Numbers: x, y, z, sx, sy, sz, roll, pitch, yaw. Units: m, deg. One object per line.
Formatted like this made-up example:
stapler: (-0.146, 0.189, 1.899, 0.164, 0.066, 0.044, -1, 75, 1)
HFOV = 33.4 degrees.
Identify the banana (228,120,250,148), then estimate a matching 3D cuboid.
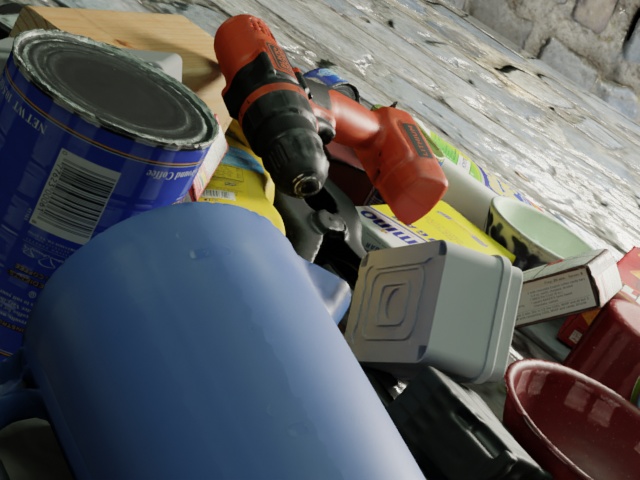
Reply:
banana: (-0.060, -0.090, 0.945, 0.069, 0.037, 0.198, -8, 37, -31)

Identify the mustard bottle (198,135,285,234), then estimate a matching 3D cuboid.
mustard bottle: (-0.079, -0.031, 0.733, 0.096, 0.058, 0.191, 1, 25, -8)

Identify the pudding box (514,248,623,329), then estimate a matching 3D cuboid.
pudding box: (0.174, 0.043, 0.845, 0.089, 0.114, 0.039, -18, 89, -63)

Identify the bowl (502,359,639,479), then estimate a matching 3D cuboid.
bowl: (0.172, 0.146, 0.671, 0.162, 0.055, 0.162, 26, 20, -11)

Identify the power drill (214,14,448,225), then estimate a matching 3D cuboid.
power drill: (0.012, -0.076, 0.800, 0.187, 0.057, 0.184, 25, 31, -41)

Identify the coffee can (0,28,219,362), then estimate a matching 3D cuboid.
coffee can: (-0.124, -0.016, 0.518, 0.102, 0.140, 0.103, 25, 22, -11)

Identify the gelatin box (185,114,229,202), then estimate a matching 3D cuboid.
gelatin box: (-0.110, -0.045, 0.669, 0.089, 0.030, 0.073, -8, 28, 18)

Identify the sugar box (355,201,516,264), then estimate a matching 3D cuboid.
sugar box: (0.086, 0.009, 0.891, 0.093, 0.048, 0.175, 39, 20, 24)

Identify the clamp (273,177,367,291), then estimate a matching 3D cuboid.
clamp: (-0.005, 0.001, 0.770, 0.120, 0.039, 0.171, 13, 35, -42)

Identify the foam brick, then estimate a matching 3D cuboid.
foam brick: (0.010, -0.060, 0.938, 0.051, 0.053, 0.078, 18, 23, -25)

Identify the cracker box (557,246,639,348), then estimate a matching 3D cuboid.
cracker box: (0.330, 0.089, 0.999, 0.164, 0.072, 0.213, 36, 22, 16)

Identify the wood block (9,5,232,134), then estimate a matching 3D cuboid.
wood block: (-0.144, -0.113, 0.803, 0.091, 0.090, 0.205, 36, 21, 14)

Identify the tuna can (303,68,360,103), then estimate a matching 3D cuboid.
tuna can: (-0.003, -0.120, 1.017, 0.034, 0.086, 0.085, 39, 22, 27)

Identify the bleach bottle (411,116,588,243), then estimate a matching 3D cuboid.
bleach bottle: (0.180, -0.029, 1.092, 0.251, 0.068, 0.102, 31, 20, -5)

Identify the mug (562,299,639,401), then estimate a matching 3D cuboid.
mug: (0.242, 0.099, 0.840, 0.093, 0.082, 0.117, 38, 21, 19)

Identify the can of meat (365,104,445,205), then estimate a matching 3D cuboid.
can of meat: (0.063, -0.068, 0.986, 0.057, 0.084, 0.102, 18, 23, -30)

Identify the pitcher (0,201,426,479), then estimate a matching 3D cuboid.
pitcher: (-0.030, 0.108, 0.404, 0.144, 0.149, 0.243, 32, 17, -45)
